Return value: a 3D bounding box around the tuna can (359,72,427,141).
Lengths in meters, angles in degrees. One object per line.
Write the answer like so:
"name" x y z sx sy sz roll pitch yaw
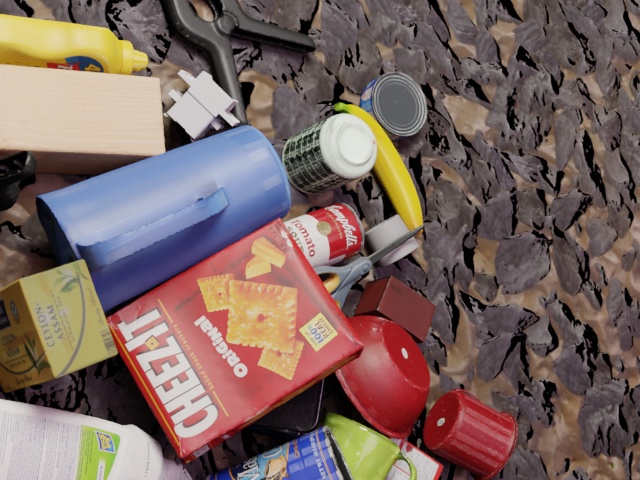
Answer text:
"tuna can" 0.094 -0.171 1.375 0.086 0.034 0.086 7 76 -29

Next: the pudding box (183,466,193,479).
"pudding box" -0.160 0.303 1.101 0.113 0.039 0.090 -38 99 -46

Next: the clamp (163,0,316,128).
"clamp" -0.107 -0.254 1.271 0.210 0.036 0.164 51 59 -11

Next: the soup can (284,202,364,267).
"soup can" -0.008 0.002 1.255 0.102 0.069 0.068 -20 89 -32

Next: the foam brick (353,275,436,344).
"foam brick" 0.092 0.087 1.305 0.078 0.051 0.053 35 62 -20

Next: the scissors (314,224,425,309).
"scissors" 0.044 0.049 1.269 0.201 0.016 0.096 -19 128 -29

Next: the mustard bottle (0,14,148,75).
"mustard bottle" -0.273 -0.197 1.122 0.191 0.096 0.058 0 76 -31

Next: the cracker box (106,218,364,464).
"cracker box" -0.088 0.100 1.081 0.213 0.072 0.164 -30 77 -11

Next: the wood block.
"wood block" -0.275 -0.122 1.109 0.205 0.090 0.091 0 79 -31

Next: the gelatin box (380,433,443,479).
"gelatin box" 0.095 0.281 1.275 0.089 0.030 0.073 36 64 -19

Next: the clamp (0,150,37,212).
"clamp" -0.338 -0.064 1.015 0.120 0.172 0.039 23 66 -14

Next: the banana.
"banana" 0.076 -0.096 1.338 0.197 0.037 0.069 55 35 -14

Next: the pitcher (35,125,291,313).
"pitcher" -0.151 -0.026 1.082 0.242 0.145 0.149 -25 55 -20

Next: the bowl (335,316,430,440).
"bowl" 0.079 0.146 1.233 0.162 0.055 0.162 43 25 -27

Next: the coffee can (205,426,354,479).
"coffee can" -0.037 0.269 1.119 0.140 0.103 0.103 -23 92 2

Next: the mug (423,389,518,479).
"mug" 0.181 0.228 1.312 0.081 0.093 0.117 30 35 -17

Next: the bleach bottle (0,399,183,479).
"bleach bottle" -0.245 0.213 1.007 0.250 0.068 0.102 18 65 -32
